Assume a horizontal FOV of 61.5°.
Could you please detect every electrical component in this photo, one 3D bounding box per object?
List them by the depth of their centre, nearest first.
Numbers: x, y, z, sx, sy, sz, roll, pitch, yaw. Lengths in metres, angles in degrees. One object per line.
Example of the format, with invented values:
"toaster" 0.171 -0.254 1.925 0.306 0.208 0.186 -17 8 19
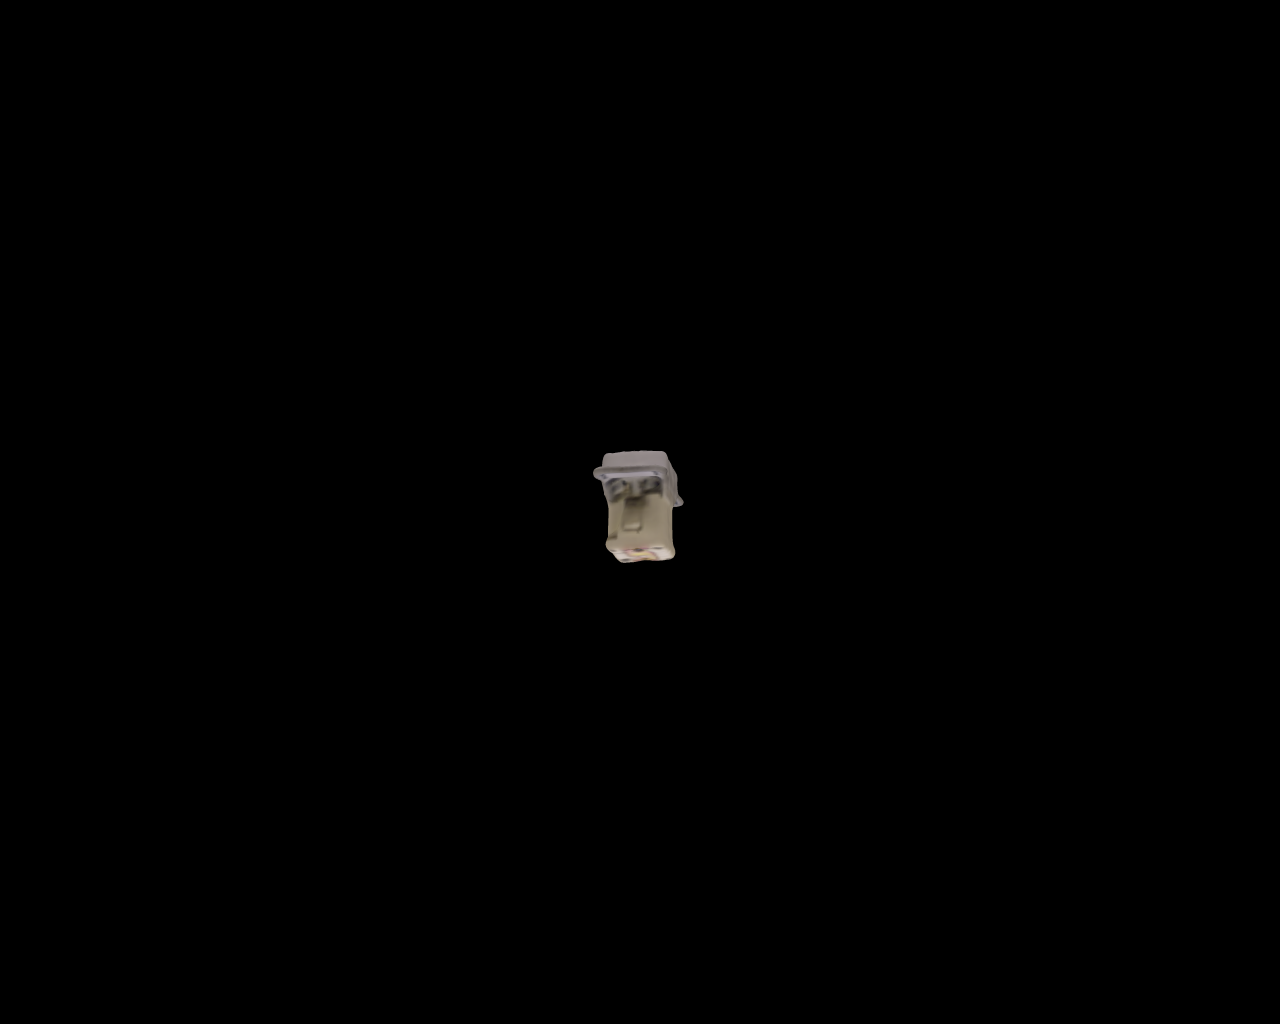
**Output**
"electrical component" 0.001 -0.003 0.650 0.042 0.064 0.081 -3 -16 11
